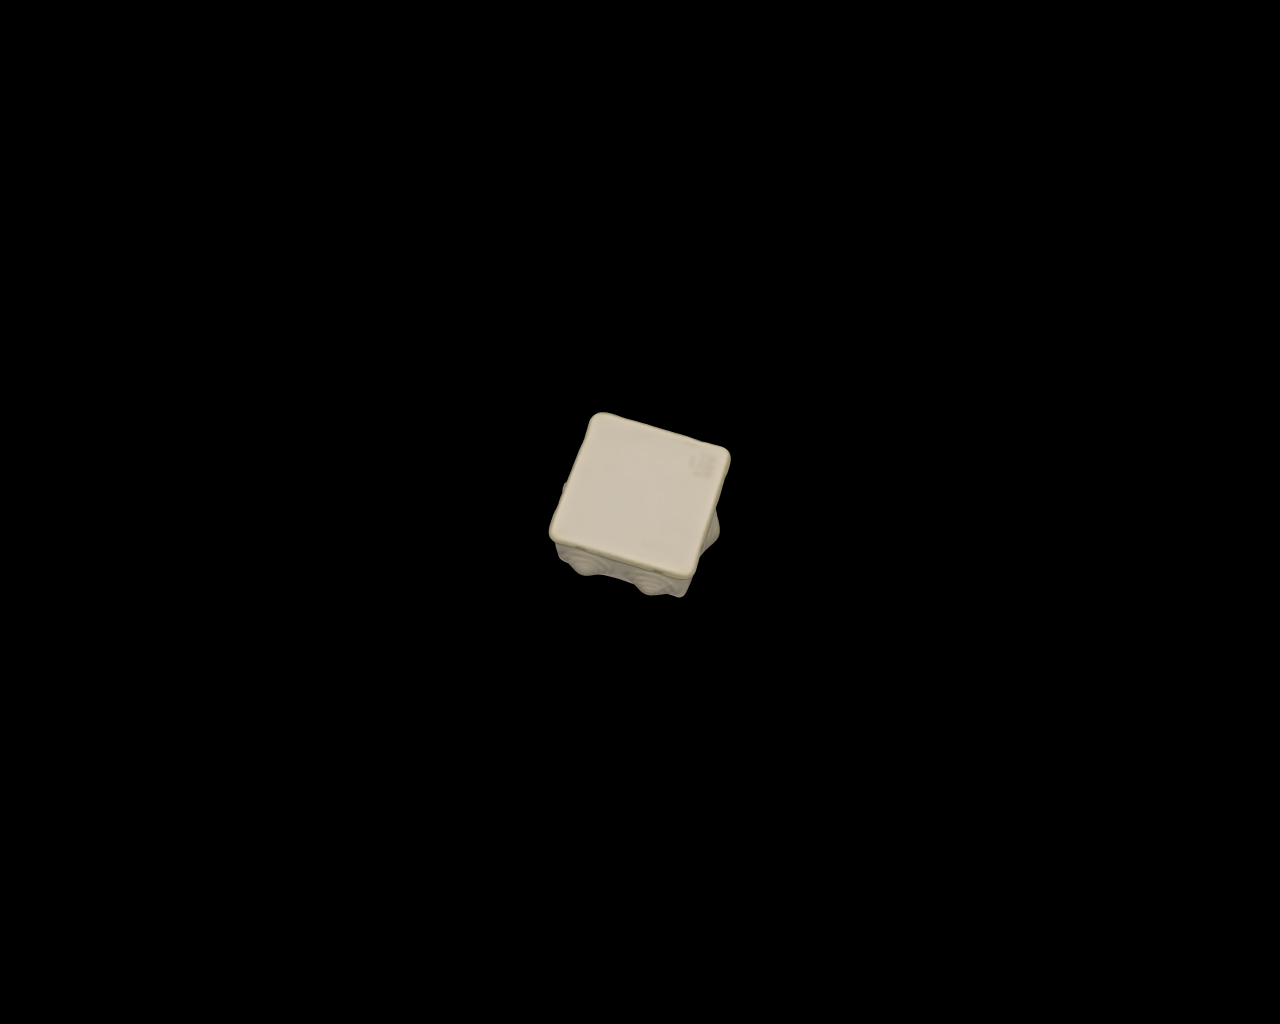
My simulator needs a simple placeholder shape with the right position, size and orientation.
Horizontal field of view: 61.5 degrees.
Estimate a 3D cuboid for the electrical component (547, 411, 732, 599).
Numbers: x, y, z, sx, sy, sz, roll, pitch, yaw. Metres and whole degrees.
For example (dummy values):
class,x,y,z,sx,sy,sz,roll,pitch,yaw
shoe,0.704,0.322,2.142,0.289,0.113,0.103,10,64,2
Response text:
class,x,y,z,sx,sy,sz,roll,pitch,yaw
electrical component,0.001,-0.003,0.650,0.100,0.100,0.048,17,-22,7
